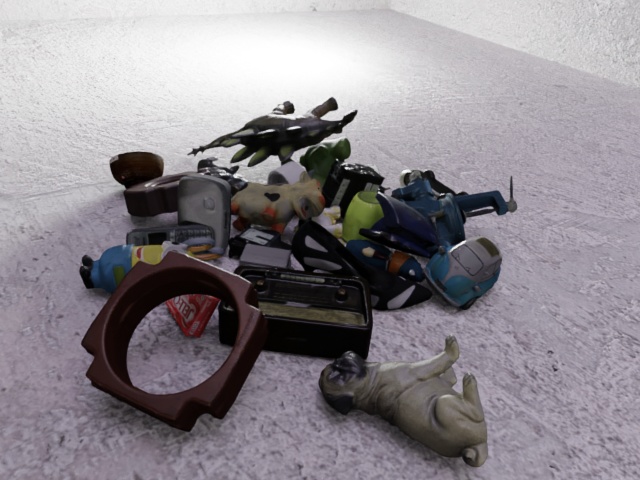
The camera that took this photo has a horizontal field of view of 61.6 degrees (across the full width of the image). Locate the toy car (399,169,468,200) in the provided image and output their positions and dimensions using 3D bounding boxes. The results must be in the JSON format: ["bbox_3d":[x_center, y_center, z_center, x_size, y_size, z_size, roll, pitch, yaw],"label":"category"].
[{"bbox_3d":[0.269,-0.111,1.252,0.073,0.056,0.202,-10,38,-34],"label":"toy car"}]

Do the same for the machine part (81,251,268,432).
[{"bbox_3d":[-0.185,0.130,0.709,0.201,0.087,0.201,20,60,14],"label":"machine part"}]

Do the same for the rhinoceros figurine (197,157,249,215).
[{"bbox_3d":[-0.204,-0.125,1.171,0.191,0.073,0.112,28,40,29],"label":"rhinoceros figurine"}]

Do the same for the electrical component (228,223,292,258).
[{"bbox_3d":[-0.102,0.016,0.996,0.119,0.047,0.075,18,35,16],"label":"electrical component"}]

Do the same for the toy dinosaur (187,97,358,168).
[{"bbox_3d":[-0.114,-0.242,1.231,0.472,0.105,0.198,-2,26,41],"label":"toy dinosaur"}]

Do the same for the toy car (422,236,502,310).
[{"bbox_3d":[0.270,0.045,0.951,0.161,0.103,0.109,-19,61,-36],"label":"toy car"}]

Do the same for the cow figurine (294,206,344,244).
[{"bbox_3d":[-0.002,-0.004,1.027,0.098,0.068,0.167,-1,30,-1],"label":"cow figurine"}]

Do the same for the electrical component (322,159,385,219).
[{"bbox_3d":[0.070,-0.100,1.131,0.134,0.114,0.058,10,29,-34],"label":"electrical component"}]

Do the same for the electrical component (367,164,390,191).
[{"bbox_3d":[0.122,-0.142,1.285,0.078,0.045,0.102,-17,34,-2],"label":"electrical component"}]

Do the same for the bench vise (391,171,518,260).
[{"bbox_3d":[0.274,-0.063,1.101,0.241,0.128,0.224,-12,41,3],"label":"bench vise"}]

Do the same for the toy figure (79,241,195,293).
[{"bbox_3d":[-0.294,0.048,0.885,0.180,0.089,0.082,-8,59,-5],"label":"toy figure"}]

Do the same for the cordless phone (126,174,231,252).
[{"bbox_3d":[-0.255,-0.043,0.966,0.184,0.146,0.089,-7,28,-26],"label":"cordless phone"}]

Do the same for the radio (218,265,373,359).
[{"bbox_3d":[-0.034,0.109,0.841,0.230,0.073,0.131,7,33,1],"label":"radio"}]

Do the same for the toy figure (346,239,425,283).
[{"bbox_3d":[0.121,0.038,0.987,0.155,0.057,0.064,15,12,16],"label":"toy figure"}]

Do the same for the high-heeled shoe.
[{"bbox_3d":[0.075,0.036,0.908,0.249,0.145,0.086,4,34,-1],"label":"high-heeled shoe"}]

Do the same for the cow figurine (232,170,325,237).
[{"bbox_3d":[-0.076,-0.074,1.045,0.195,0.085,0.127,6,54,31],"label":"cow figurine"}]

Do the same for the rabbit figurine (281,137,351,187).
[{"bbox_3d":[-0.010,-0.149,1.207,0.159,0.121,0.170,9,44,11],"label":"rabbit figurine"}]

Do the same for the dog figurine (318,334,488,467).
[{"bbox_3d":[0.102,0.220,0.695,0.191,0.121,0.172,-12,32,-2],"label":"dog figurine"}]

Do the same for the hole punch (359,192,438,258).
[{"bbox_3d":[0.152,-0.025,0.994,0.142,0.092,0.116,26,-1,-32],"label":"hole punch"}]

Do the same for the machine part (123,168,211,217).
[{"bbox_3d":[-0.301,-0.096,1.075,0.179,0.056,0.179,-11,17,3],"label":"machine part"}]
